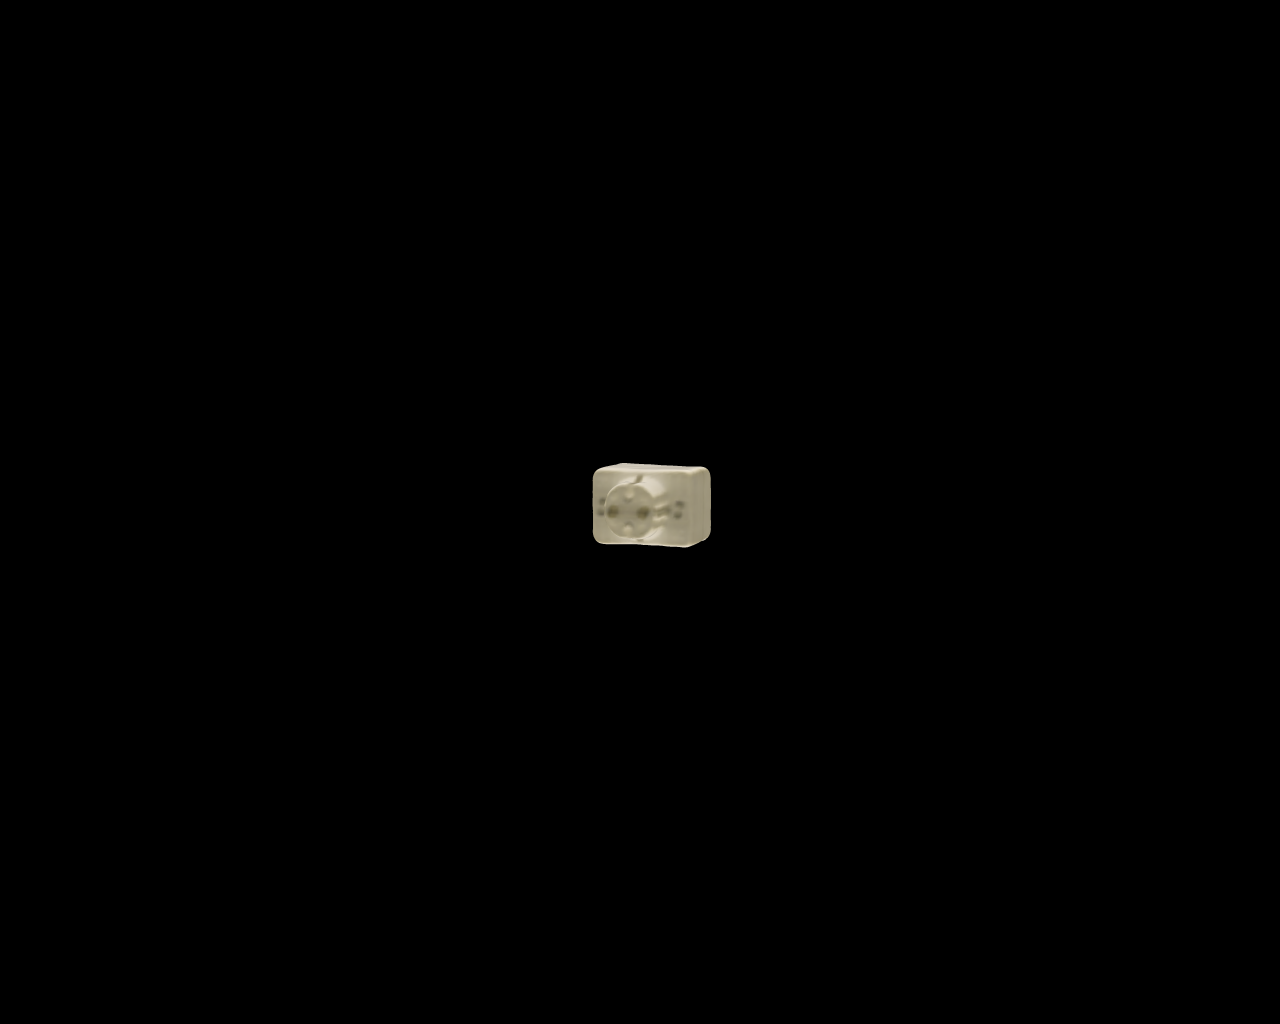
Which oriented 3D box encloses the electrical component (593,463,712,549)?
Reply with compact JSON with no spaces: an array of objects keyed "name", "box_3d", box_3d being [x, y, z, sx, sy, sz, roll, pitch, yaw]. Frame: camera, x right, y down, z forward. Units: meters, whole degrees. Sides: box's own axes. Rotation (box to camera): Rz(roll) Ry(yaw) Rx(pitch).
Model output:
[{"name":"electrical component","box_3d":[0.001,-0.003,0.650,0.066,0.047,0.077,3,8,22]}]
